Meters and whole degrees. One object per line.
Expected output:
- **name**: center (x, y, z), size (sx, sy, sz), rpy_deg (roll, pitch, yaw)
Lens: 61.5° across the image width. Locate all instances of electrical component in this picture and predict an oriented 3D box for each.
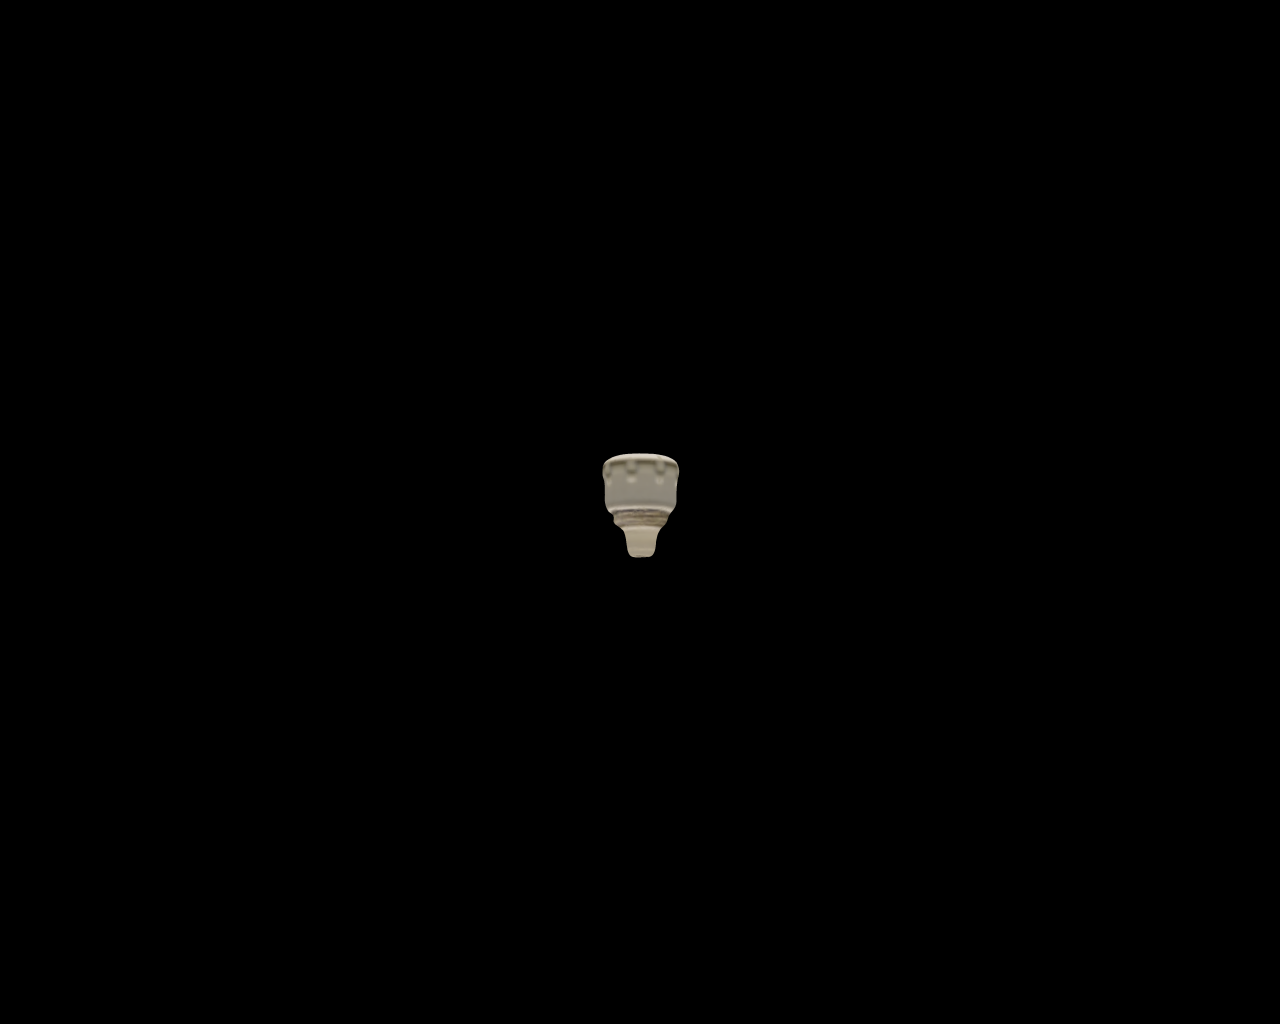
- **electrical component**: center (0.001, -0.003, 0.650), size (0.048, 0.062, 0.048), rpy_deg (0, -7, 0)
